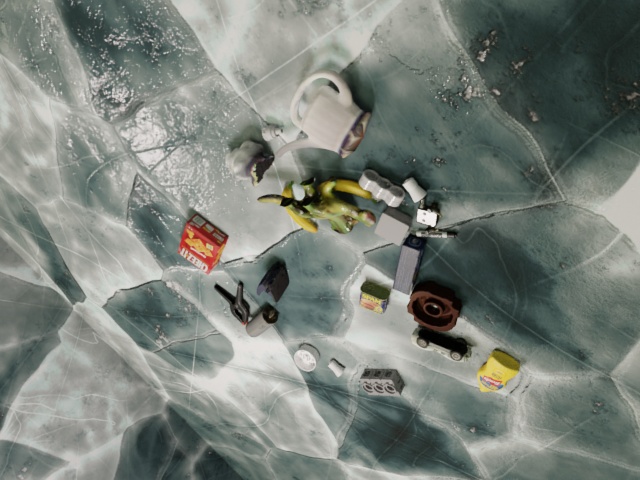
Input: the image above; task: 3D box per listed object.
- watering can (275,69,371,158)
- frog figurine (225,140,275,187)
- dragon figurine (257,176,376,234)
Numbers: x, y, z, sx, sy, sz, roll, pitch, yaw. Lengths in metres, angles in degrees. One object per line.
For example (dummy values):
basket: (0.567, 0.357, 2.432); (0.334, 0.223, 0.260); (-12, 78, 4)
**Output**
watering can: (0.006, -0.311, 1.444); (0.225, 0.106, 0.340); (35, 135, 4)
frog figurine: (-0.248, -0.257, 1.653); (0.161, 0.123, 0.136); (27, 102, 24)
dragon figurine: (0.005, -0.081, 1.615); (0.410, 0.124, 0.239); (1, 146, 46)
